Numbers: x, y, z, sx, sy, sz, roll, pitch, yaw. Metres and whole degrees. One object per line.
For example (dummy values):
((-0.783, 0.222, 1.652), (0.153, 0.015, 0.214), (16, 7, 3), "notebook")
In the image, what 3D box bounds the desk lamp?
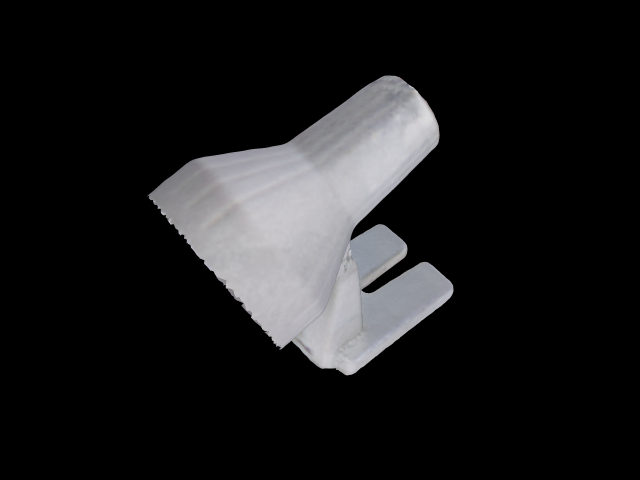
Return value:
((0.004, 0.001, 0.400), (0.204, 0.214, 0.117), (-33, 58, -23), "desk lamp")
